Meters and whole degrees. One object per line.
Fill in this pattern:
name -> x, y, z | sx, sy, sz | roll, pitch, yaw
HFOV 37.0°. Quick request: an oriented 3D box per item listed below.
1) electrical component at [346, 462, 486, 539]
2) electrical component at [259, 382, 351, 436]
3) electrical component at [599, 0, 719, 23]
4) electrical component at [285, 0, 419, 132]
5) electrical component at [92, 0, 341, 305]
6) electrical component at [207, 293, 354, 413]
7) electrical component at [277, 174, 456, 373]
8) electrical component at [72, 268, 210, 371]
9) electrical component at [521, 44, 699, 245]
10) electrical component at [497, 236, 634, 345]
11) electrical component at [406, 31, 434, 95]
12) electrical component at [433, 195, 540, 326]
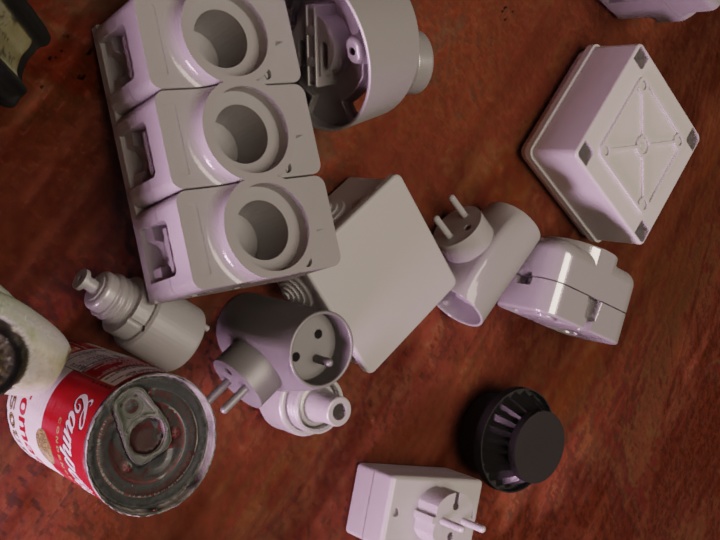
electrical component -> 0.049, 0.160, 0.705 | 0.083, 0.076, 0.047 | 12, 88, -39
electrical component -> -0.031, 0.078, 0.640 | 0.043, 0.062, 0.043 | -6, 100, -38
electrical component -> 0.219, -0.216, 0.782 | 0.056, 0.089, 0.050 | 28, 79, -38
electrical component -> -0.017, -0.128, 0.602 | 0.064, 0.099, 0.099 | -19, 108, -42
electrical component -> -0.073, -0.065, 0.563 | 0.089, 0.062, 0.150 | -11, 87, -37
electrical component -> -0.055, 0.051, 0.607 | 0.079, 0.077, 0.044 | -45, 121, -25
electrical component -> 0.000, 0.000, 0.662 | 0.100, 0.048, 0.099 | -45, 121, -26
electrical component -> -0.119, 0.023, 0.576 | 0.078, 0.040, 0.040 | 37, 73, -35
electrical component -> 0.187, -0.092, 0.795 | 0.108, 0.056, 0.108 | 45, 68, -34
electrical component -> 0.152, 0.012, 0.782 | 0.095, 0.054, 0.059 | 22, 82, -38
electrical component -> 0.016, -0.129, 0.665 | 0.046, 0.040, 0.040 | -6, 100, -32
electrical component -> 0.075, -0.016, 0.724 | 0.077, 0.043, 0.079 | -53, 124, -20
